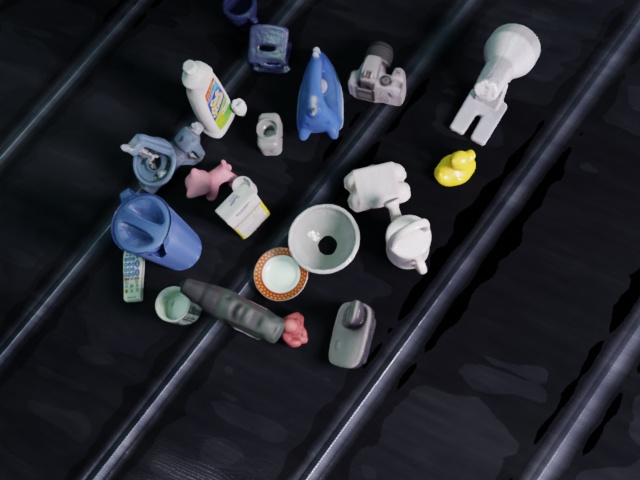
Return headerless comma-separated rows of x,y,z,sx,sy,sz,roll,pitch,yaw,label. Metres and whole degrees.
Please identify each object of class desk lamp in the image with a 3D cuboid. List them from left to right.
0.400,-0.357,1.315,0.117,0.214,0.203,29,81,13,desk lamp

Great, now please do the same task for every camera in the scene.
0.151,-0.422,1.420,0.143,0.101,0.137,15,78,10,camera

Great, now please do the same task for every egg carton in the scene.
0.135,-0.126,1.361,0.150,0.069,0.107,-13,74,3,egg carton

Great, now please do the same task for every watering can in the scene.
0.189,-0.009,1.260,0.101,0.194,0.172,-45,75,-5,watering can

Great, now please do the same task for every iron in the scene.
-0.007,-0.382,1.407,0.118,0.141,0.258,-2,75,7,iron

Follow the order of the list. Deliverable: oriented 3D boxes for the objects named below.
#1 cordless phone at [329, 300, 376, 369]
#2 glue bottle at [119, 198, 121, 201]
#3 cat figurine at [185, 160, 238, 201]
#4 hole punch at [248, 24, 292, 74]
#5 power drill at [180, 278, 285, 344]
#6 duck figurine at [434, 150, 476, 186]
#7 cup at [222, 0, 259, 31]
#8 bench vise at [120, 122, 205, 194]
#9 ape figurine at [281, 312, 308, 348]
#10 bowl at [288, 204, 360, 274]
0.065,0.199,1.225,0.094,0.185,0.148,9,77,9,cordless phone
-0.432,-0.069,1.360,0.037,0.173,0.078,-30,74,-1,glue bottle
-0.272,-0.149,1.390,0.128,0.118,0.067,-37,74,-3,cat figurine
-0.128,-0.492,1.476,0.108,0.091,0.101,6,76,9,hole punch
-0.178,0.159,1.252,0.229,0.208,0.076,23,79,12,power drill
0.319,-0.176,1.344,0.104,0.086,0.077,-28,74,-1,duck figurine
-0.193,-0.587,1.507,0.092,0.095,0.117,-42,75,-5,cup
-0.383,-0.224,1.370,0.121,0.220,0.207,29,81,13,bench vise
-0.064,0.198,1.289,0.076,0.092,0.078,21,79,12,ape figurine
0.012,0.005,1.339,0.167,0.075,0.167,-2,75,6,bowl
